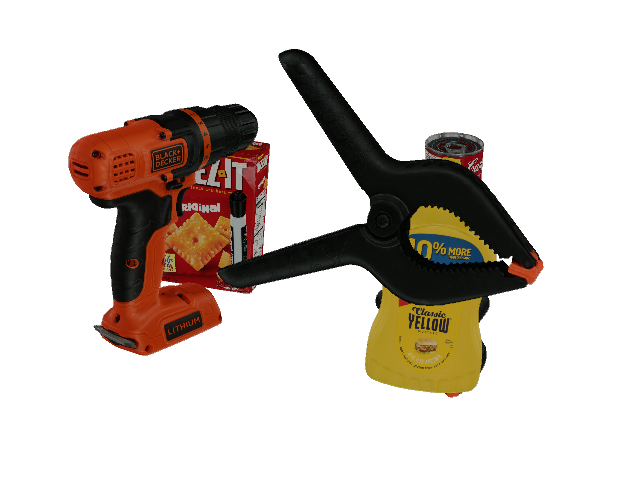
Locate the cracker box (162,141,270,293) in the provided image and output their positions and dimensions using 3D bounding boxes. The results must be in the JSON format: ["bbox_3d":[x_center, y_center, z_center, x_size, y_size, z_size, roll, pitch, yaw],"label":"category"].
[{"bbox_3d":[-0.164,-0.040,1.522,0.164,0.214,0.072,9,23,10],"label":"cracker box"}]

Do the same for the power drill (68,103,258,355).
[{"bbox_3d":[-0.120,-0.014,0.871,0.057,0.188,0.184,17,26,38],"label":"power drill"}]

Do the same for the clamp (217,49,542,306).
[{"bbox_3d":[0.041,-0.026,0.681,0.210,0.165,0.036,14,15,16],"label":"clamp"}]

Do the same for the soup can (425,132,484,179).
[{"bbox_3d":[0.155,-0.068,1.256,0.068,0.102,0.068,0,27,0],"label":"soup can"}]

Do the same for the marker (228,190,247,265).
[{"bbox_3d":[-0.089,-0.004,1.156,0.020,0.121,0.020,2,40,-2],"label":"marker"}]

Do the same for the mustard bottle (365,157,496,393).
[{"bbox_3d":[0.093,0.027,0.871,0.096,0.192,0.058,8,18,6],"label":"mustard bottle"}]

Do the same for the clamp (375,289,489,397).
[{"bbox_3d":[0.132,0.095,1.075,0.120,0.039,0.171,-8,32,-8],"label":"clamp"}]
